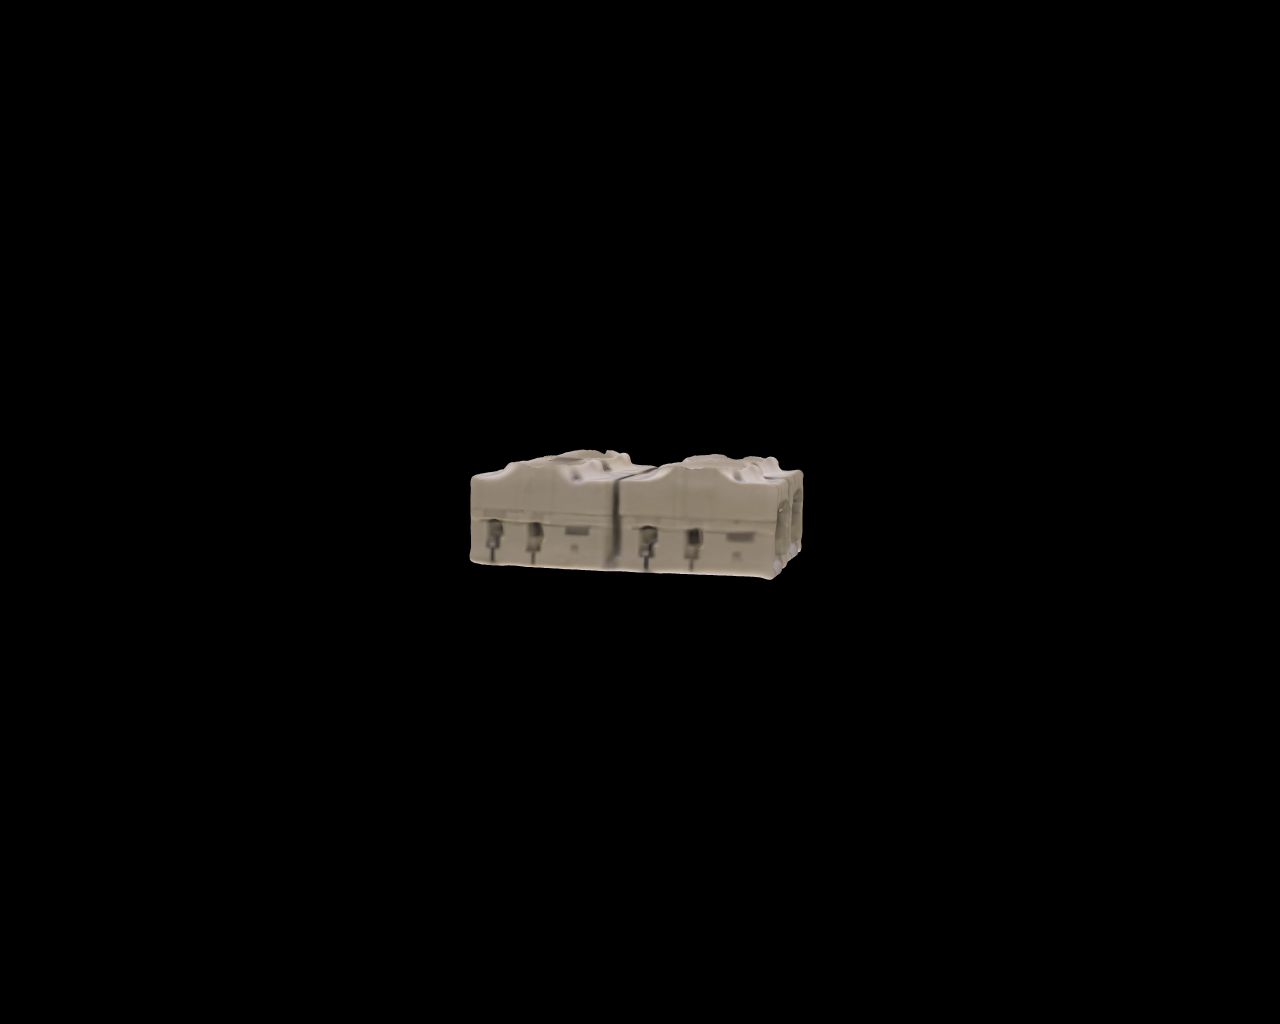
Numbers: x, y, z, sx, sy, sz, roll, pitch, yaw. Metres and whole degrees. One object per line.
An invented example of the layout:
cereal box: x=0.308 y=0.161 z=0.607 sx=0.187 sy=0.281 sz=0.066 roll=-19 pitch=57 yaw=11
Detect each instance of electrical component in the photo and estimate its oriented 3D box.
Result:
electrical component: x=0.001 y=-0.003 z=0.650 sx=0.186 sy=0.060 sz=0.105 roll=2 pitch=8 yaw=18
